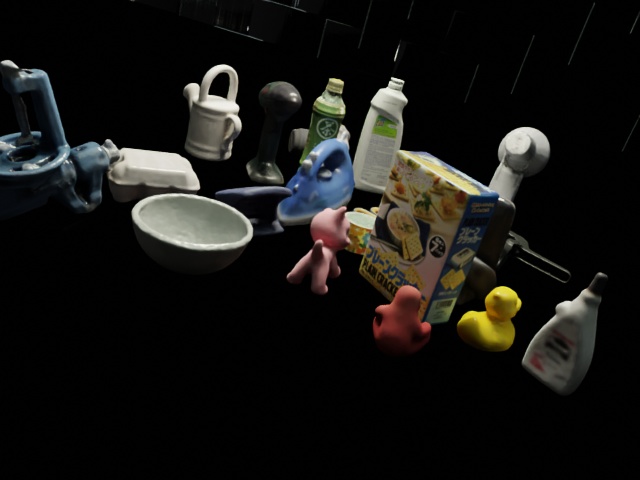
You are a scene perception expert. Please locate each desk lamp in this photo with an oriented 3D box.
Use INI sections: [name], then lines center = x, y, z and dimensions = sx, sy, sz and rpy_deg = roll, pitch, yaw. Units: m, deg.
[desk lamp]
center = 0.456, -0.162, 1.364
dimensions = 0.117, 0.213, 0.204
rpy_deg = 27, 27, 22

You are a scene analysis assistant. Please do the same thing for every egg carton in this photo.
[egg carton]
center = -0.285, -0.106, 0.975
dimensions = 0.151, 0.069, 0.107
rpy_deg = 2, 28, -28

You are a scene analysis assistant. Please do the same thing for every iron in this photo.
[iron]
center = -0.004, -0.126, 1.099
dimensions = 0.118, 0.141, 0.259
rpy_deg = 22, 25, 13

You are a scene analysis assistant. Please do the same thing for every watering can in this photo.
[watering can]
center = -0.230, -0.279, 1.220
dimensions = 0.172, 0.194, 0.101
rpy_deg = 21, 25, 12

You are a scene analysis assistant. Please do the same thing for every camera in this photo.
[camera]
center = -0.005, -0.243, 1.394
dimensions = 0.137, 0.101, 0.143
rpy_deg = 7, 26, -18

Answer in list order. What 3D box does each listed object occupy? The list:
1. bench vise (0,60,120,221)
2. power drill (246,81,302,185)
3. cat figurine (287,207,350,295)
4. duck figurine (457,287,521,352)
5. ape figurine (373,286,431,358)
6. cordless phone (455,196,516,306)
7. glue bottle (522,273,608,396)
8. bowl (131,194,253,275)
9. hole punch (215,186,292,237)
[bench vise]
center = -0.390, -0.144, 0.811
dimensions = 0.121, 0.220, 0.208
rpy_deg = 23, 25, 15
[power drill]
center = -0.092, -0.225, 1.174
dimensions = 0.076, 0.208, 0.229
rpy_deg = 7, 26, -19
[cat figurine]
center = 0.008, 0.003, 0.864
dimensions = 0.067, 0.118, 0.128
rpy_deg = 20, 25, 9
[duck figurine]
center = 0.251, 0.108, 0.829
dimensions = 0.105, 0.086, 0.077
rpy_deg = -4, 31, -37
[ape figurine]
center = 0.109, 0.102, 0.749
dimensions = 0.077, 0.092, 0.076
rpy_deg = 29, 28, 27
[cordless phone]
center = 0.235, -0.002, 0.931
dimensions = 0.147, 0.185, 0.094
rpy_deg = 31, 29, 30
[glue bottle]
center = 0.333, 0.117, 0.754
dimensions = 0.037, 0.173, 0.077
rpy_deg = -9, 35, -43
[bowl]
center = -0.182, 0.001, 0.806
dimensions = 0.167, 0.075, 0.167
rpy_deg = 13, 25, -6
[hole punch]
center = -0.117, -0.064, 0.961
dimensions = 0.109, 0.091, 0.100
rpy_deg = -7, 33, -40
